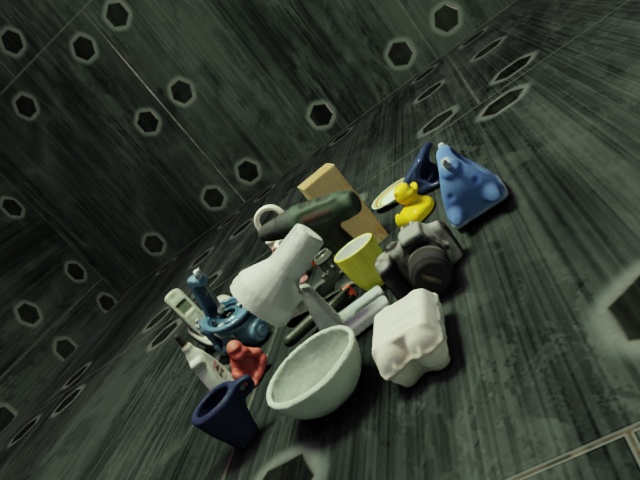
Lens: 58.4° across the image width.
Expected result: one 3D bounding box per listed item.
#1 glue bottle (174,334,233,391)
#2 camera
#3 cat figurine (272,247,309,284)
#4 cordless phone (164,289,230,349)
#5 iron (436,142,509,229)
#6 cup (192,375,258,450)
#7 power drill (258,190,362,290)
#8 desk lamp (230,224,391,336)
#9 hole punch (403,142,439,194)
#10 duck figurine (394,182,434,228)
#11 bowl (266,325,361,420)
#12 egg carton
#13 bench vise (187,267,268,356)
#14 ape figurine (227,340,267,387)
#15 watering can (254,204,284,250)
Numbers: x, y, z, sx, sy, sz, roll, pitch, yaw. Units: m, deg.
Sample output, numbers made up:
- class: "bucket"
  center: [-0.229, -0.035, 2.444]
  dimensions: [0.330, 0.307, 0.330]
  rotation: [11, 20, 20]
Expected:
- class: "glue bottle"
  center: [-0.226, 0.248, 1.123]
  dimensions: [0.037, 0.173, 0.078]
  rotation: [-39, 15, 2]
- class: "camera"
  center: [0.159, 0.038, 0.948]
  dimensions: [0.143, 0.101, 0.137]
  rotation: [-35, 15, 16]
- class: "cat figurine"
  center: [-0.092, 0.069, 1.439]
  dimensions: [0.128, 0.118, 0.067]
  rotation: [-40, 15, -1]
- class: "cordless phone"
  center: [-0.300, 0.178, 1.491]
  dimensions: [0.148, 0.185, 0.094]
  rotation: [-49, 18, -32]
- class: "iron"
  center: [0.265, -0.128, 1.100]
  dimensions: [0.118, 0.141, 0.258]
  rotation: [-34, 15, 18]
- class: "cup"
  center: [-0.139, 0.288, 0.948]
  dimensions: [0.118, 0.095, 0.091]
  rotation: [-41, 15, -7]
- class: "power drill"
  center: [0.011, 0.004, 1.197]
  dimensions: [0.229, 0.208, 0.075]
  rotation: [-33, 16, 25]
- class: "desk lamp"
  center: [-0.020, 0.090, 1.009]
  dimensions: [0.203, 0.214, 0.118]
  rotation: [-38, 15, 4]
- class: "hole punch"
  center: [0.240, -0.167, 1.377]
  dimensions: [0.101, 0.091, 0.109]
  rotation: [-27, 19, 39]
- class: "duck figurine"
  center: [0.192, -0.082, 1.252]
  dimensions: [0.105, 0.086, 0.077]
  rotation: [-47, 16, -25]
- class: "bowl"
  center: [0.004, 0.212, 0.864]
  dimensions: [0.167, 0.075, 0.167]
  rotation: [-36, 15, 12]
- class: "egg carton"
  center: [0.127, 0.134, 0.804]
  dimensions: [0.107, 0.069, 0.150]
  rotation: [-34, 15, 19]
- class: "bench vise"
  center: [-0.248, 0.171, 1.315]
  dimensions: [0.207, 0.220, 0.121]
  rotation: [-31, 17, 30]
- class: "ape figurine"
  center: [-0.151, 0.238, 1.132]
  dimensions: [0.078, 0.092, 0.076]
  rotation: [-42, 15, -8]
- class: "watering can"
  center: [-0.100, -0.014, 1.551]
  dimensions: [0.101, 0.194, 0.172]
  rotation: [-40, 15, 0]
